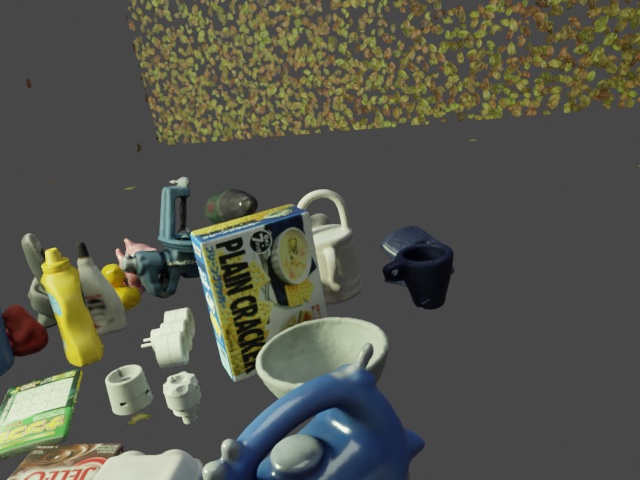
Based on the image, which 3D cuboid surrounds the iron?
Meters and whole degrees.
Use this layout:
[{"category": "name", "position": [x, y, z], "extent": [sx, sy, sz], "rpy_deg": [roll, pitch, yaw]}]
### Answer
[{"category": "iron", "position": [-0.026, 0.204, 0.527], "extent": [0.259, 0.141, 0.118], "rpy_deg": [-23, 23, -34]}]

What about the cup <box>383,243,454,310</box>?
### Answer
[{"category": "cup", "position": [0.158, 0.066, 0.911], "extent": [0.118, 0.095, 0.091], "rpy_deg": [-16, 20, -16]}]

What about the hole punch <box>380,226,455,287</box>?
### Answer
[{"category": "hole punch", "position": [0.175, 0.029, 1.017], "extent": [0.109, 0.091, 0.100], "rpy_deg": [-25, 24, -37]}]

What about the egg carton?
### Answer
[{"category": "egg carton", "position": [-0.177, 0.263, 0.542], "extent": [0.107, 0.069, 0.150], "rpy_deg": [-6, 19, 11]}]

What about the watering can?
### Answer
[{"category": "watering can", "position": [0.007, 0.004, 1.012], "extent": [0.101, 0.194, 0.172], "rpy_deg": [-19, 21, -24]}]

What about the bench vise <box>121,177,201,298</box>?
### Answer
[{"category": "bench vise", "position": [-0.294, -0.005, 1.150], "extent": [0.121, 0.220, 0.208], "rpy_deg": [4, 23, 34]}]

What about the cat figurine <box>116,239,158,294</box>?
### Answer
[{"category": "cat figurine", "position": [-0.389, 0.047, 1.206], "extent": [0.127, 0.118, 0.067], "rpy_deg": [7, 25, 41]}]

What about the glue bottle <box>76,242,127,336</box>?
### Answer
[{"category": "glue bottle", "position": [-0.402, 0.085, 1.014], "extent": [0.078, 0.173, 0.037], "rpy_deg": [-12, 19, -5]}]

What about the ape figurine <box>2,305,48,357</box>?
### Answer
[{"category": "ape figurine", "position": [-0.522, 0.155, 0.997], "extent": [0.076, 0.092, 0.077], "rpy_deg": [-16, 20, -16]}]

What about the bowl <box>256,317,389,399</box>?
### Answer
[{"category": "bowl", "position": [0.008, 0.167, 0.723], "extent": [0.167, 0.075, 0.167], "rpy_deg": [-9, 19, 3]}]

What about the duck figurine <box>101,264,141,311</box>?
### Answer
[{"category": "duck figurine", "position": [-0.403, 0.091, 1.136], "extent": [0.078, 0.086, 0.104], "rpy_deg": [-24, 23, -36]}]

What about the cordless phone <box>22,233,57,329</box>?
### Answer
[{"category": "cordless phone", "position": [-0.525, 0.065, 1.118], "extent": [0.094, 0.185, 0.147], "rpy_deg": [-16, 20, -18]}]

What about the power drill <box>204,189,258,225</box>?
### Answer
[{"category": "power drill", "position": [-0.152, 0.000, 1.083], "extent": [0.076, 0.209, 0.228], "rpy_deg": [-19, 21, -25]}]
